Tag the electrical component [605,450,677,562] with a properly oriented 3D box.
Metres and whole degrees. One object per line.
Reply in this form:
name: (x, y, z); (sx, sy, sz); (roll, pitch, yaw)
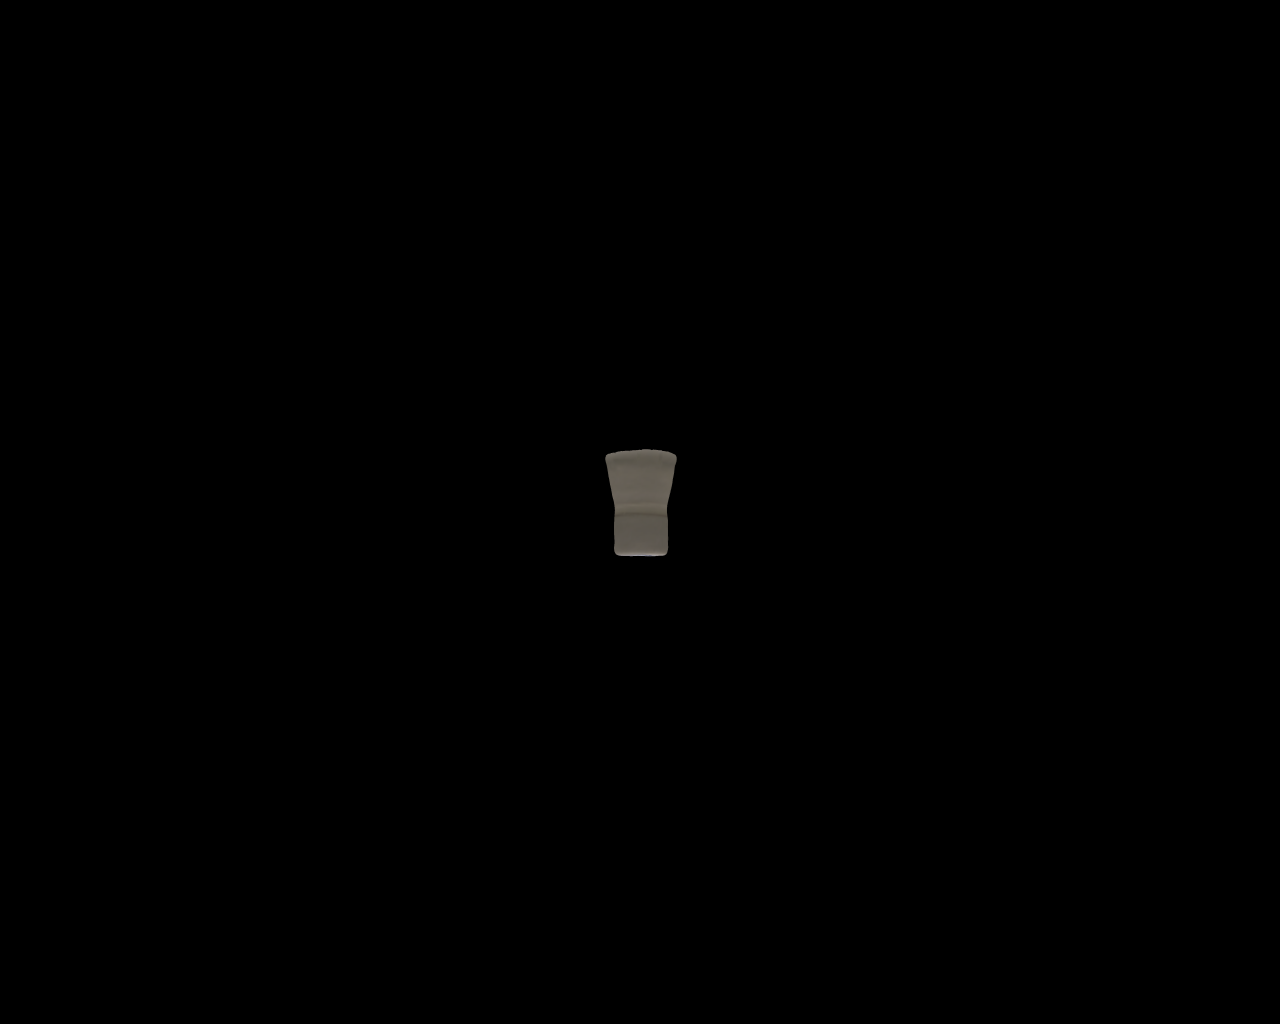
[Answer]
electrical component: (0.001, -0.003, 0.650); (0.044, 0.065, 0.044); (0, -4, 0)
